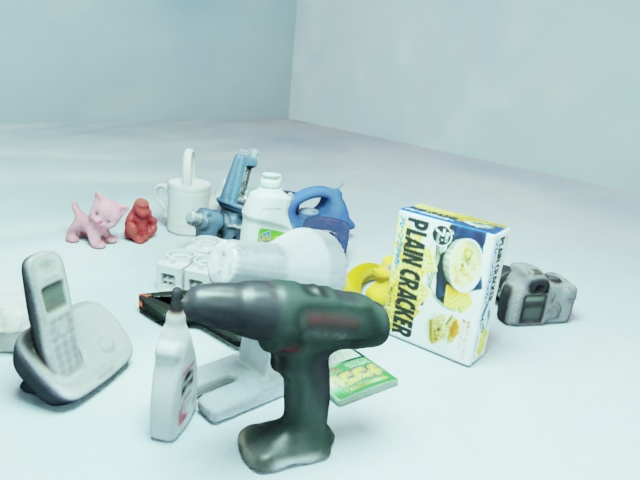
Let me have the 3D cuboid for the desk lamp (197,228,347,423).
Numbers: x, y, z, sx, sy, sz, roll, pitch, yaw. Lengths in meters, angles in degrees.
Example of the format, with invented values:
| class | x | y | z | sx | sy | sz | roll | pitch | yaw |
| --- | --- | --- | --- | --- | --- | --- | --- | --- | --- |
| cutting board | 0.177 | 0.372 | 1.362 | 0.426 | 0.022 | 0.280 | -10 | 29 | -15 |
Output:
| class | x | y | z | sx | sy | sz | roll | pitch | yaw |
| --- | --- | --- | --- | --- | --- | --- | --- | --- | --- |
| desk lamp | -0.072 | 0.093 | 0.737 | 0.204 | 0.213 | 0.117 | -12 | 25 | -43 |

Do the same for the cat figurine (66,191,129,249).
| class | x | y | z | sx | sy | sz | roll | pitch | yaw |
| --- | --- | --- | --- | --- | --- | --- | --- | --- | --- |
| cat figurine | -0.467 | -0.049 | 1.199 | 0.127 | 0.118 | 0.067 | 11 | 19 | 15 |

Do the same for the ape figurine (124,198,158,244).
| class | x | y | z | sx | sy | sz | roll | pitch | yaw |
| --- | --- | --- | --- | --- | --- | --- | --- | --- | --- |
| ape figurine | -0.394 | -0.046 | 1.257 | 0.078 | 0.092 | 0.075 | -9 | 23 | -38 |

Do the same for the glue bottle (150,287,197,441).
| class | x | y | z | sx | sy | sz | roll | pitch | yaw |
| --- | --- | --- | --- | --- | --- | --- | --- | --- | --- |
| glue bottle | -0.164 | 0.134 | 0.647 | 0.037 | 0.173 | 0.078 | 7 | 18 | 4 |

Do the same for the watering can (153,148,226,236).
| class | x | y | z | sx | sy | sz | roll | pitch | yaw |
| --- | --- | --- | --- | --- | --- | --- | --- | --- | --- |
| watering can | -0.295 | -0.116 | 1.334 | 0.173 | 0.194 | 0.100 | -3 | 20 | -24 |

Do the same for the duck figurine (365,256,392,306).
| class | x | y | z | sx | sy | sz | roll | pitch | yaw |
| --- | --- | --- | --- | --- | --- | --- | --- | --- | --- |
| duck figurine | 0.136 | 0.070 | 1.075 | 0.105 | 0.086 | 0.077 | -7 | 22 | -34 |

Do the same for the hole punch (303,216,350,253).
| class | x | y | z | sx | sy | sz | roll | pitch | yaw |
| --- | --- | --- | --- | --- | --- | --- | --- | --- | --- |
| hole punch | 0.011 | 0.004 | 1.229 | 0.108 | 0.091 | 0.101 | 7 | 18 | 3 |

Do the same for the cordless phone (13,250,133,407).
| class | x | y | z | sx | sy | sz | roll | pitch | yaw |
| --- | --- | --- | --- | --- | --- | --- | --- | --- | --- |
| cordless phone | -0.304 | 0.093 | 0.709 | 0.094 | 0.185 | 0.148 | 10 | 19 | 12 |

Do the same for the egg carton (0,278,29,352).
| class | x | y | z | sx | sy | sz | roll | pitch | yaw |
| --- | --- | --- | --- | --- | --- | --- | --- | --- | --- |
| egg carton | -0.457 | 0.106 | 0.808 | 0.107 | 0.069 | 0.149 | -6 | 22 | -33 |

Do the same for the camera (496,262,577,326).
| class | x | y | z | sx | sy | sz | roll | pitch | yaw |
| --- | --- | --- | --- | --- | --- | --- | --- | --- | --- |
| camera | 0.383 | 0.087 | 1.077 | 0.143 | 0.101 | 0.136 | 0 | 19 | -17 |

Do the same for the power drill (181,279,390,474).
| class | x | y | z | sx | sy | sz | roll | pitch | yaw |
| --- | --- | --- | --- | --- | --- | --- | --- | --- | --- |
| power drill | -0.036 | 0.138 | 0.618 | 0.230 | 0.208 | 0.075 | -4 | 20 | -26 |

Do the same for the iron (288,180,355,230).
| class | x | y | z | sx | sy | sz | roll | pitch | yaw |
| --- | --- | --- | --- | --- | --- | --- | --- | --- | --- |
| iron | -0.032 | -0.061 | 1.335 | 0.259 | 0.141 | 0.118 | -12 | 25 | -44 |

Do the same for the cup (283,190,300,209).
| class | x | y | z | sx | sy | sz | roll | pitch | yaw |
| --- | --- | --- | --- | --- | --- | --- | --- | --- | --- |
| cup | -0.102 | -0.067 | 1.405 | 0.091 | 0.095 | 0.118 | 21 | 24 | 39 |

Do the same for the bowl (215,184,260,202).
| class | x | y | z | sx | sy | sz | roll | pitch | yaw |
| --- | --- | --- | --- | --- | --- | --- | --- | --- | --- |
| bowl | -0.191 | -0.093 | 1.491 | 0.167 | 0.075 | 0.167 | 5 | 18 | -1 |

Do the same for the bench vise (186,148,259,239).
| class | x | y | z | sx | sy | sz | roll | pitch | yaw |
| --- | --- | --- | --- | --- | --- | --- | --- | --- | --- |
| bench vise | -0.182 | -0.081 | 1.223 | 0.121 | 0.220 | 0.208 | 13 | 19 | 21 |
